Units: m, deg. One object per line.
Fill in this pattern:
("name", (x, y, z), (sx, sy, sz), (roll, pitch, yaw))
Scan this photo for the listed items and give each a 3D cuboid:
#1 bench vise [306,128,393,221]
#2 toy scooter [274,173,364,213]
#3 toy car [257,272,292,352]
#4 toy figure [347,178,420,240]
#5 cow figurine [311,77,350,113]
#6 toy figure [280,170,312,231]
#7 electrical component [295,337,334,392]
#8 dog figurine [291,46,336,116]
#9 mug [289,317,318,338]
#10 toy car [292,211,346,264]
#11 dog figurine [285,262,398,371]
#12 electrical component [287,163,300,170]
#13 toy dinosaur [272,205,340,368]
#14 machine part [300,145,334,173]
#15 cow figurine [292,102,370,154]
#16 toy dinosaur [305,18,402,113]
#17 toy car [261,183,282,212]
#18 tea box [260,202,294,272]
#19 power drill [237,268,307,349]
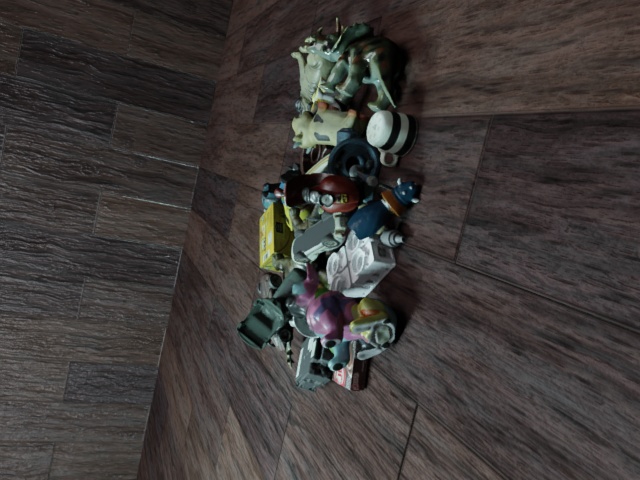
("bench vise", (0.071, -0.124, 1.165), (0.241, 0.129, 0.223), (-135, 55, -66))
("toy scooter", (-0.010, -0.095, 1.076), (0.184, 0.135, 0.075), (20, 116, 48))
("toy car", (-0.120, 0.181, 1.355), (0.089, 0.053, 0.202), (-29, 66, 55))
("toy figure", (0.125, -0.062, 1.046), (0.154, 0.064, 0.058), (-37, 22, 9))
("cow figurine", (0.033, -0.375, 1.398), (0.167, 0.098, 0.068), (-81, 10, -55))
("toy figure", (-0.062, -0.104, 1.430), (0.089, 0.082, 0.179), (-116, 9, -53))
("electrical component", (-0.005, 0.268, 1.213), (0.134, 0.058, 0.115), (127, 157, -54))
("dog figurine", (-0.003, -0.437, 1.503), (0.172, 0.121, 0.190), (-172, 78, -69))
("mug", (-0.009, 0.164, 1.201), (0.110, 0.107, 0.080), (-26, 93, 32))
("toy car", (-0.002, -0.004, 1.193), (0.202, 0.056, 0.073), (-31, 52, 50))
("dog figurine", (0.035, 0.130, 1.060), (0.219, 0.192, 0.108), (-115, 2, -47))
("electrical component", (-0.060, -0.182, 1.560), (0.119, 0.048, 0.074), (-141, 64, -64))
("toy dinosaur", (-0.043, 0.082, 1.354), (0.199, 0.105, 0.470), (40, 121, 59))
("machine part", (0.002, -0.230, 1.433), (0.179, 0.056, 0.179), (-171, 90, -66))
("cow figurine", (0.013, -0.263, 1.298), (0.195, 0.085, 0.127), (22, 96, 34))
("toy dinosaur", (0.108, -0.394, 1.198), (0.405, 0.131, 0.192), (36, 103, 53))
("toy car", (-0.123, -0.111, 1.613), (0.162, 0.109, 0.102), (-120, 27, -68))
("tea box", (-0.122, -0.008, 1.507), (0.098, 0.068, 0.170), (-44, 40, 47))
("power drill", (-0.108, 0.174, 1.197), (0.232, 0.086, 0.207), (-54, -12, 13))
